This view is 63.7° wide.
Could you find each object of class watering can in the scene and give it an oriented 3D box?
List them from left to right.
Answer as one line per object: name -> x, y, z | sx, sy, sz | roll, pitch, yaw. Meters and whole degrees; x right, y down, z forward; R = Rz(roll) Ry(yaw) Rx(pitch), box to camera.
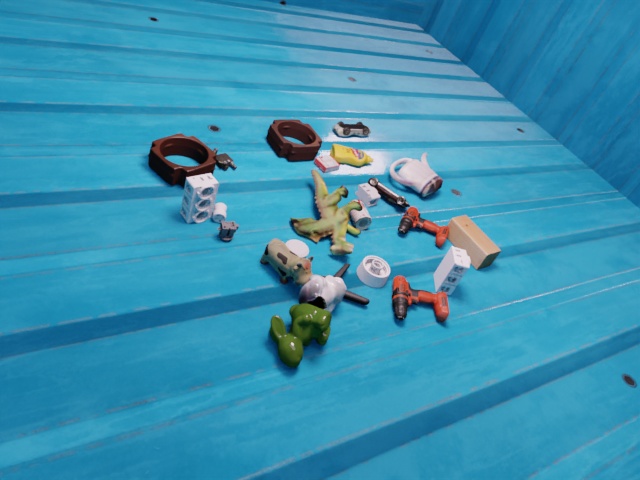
watering can -> 0.454, -0.299, 2.294 | 0.227, 0.101, 0.352 | 42, 43, 21

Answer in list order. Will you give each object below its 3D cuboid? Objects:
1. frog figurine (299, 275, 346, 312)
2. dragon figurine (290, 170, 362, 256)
frog figurine -> 0.009, 0.157, 1.534 | 0.122, 0.135, 0.163 | -13, 28, 31
dragon figurine -> 0.006, -0.093, 1.851 | 0.245, 0.119, 0.416 | -22, 55, -32
